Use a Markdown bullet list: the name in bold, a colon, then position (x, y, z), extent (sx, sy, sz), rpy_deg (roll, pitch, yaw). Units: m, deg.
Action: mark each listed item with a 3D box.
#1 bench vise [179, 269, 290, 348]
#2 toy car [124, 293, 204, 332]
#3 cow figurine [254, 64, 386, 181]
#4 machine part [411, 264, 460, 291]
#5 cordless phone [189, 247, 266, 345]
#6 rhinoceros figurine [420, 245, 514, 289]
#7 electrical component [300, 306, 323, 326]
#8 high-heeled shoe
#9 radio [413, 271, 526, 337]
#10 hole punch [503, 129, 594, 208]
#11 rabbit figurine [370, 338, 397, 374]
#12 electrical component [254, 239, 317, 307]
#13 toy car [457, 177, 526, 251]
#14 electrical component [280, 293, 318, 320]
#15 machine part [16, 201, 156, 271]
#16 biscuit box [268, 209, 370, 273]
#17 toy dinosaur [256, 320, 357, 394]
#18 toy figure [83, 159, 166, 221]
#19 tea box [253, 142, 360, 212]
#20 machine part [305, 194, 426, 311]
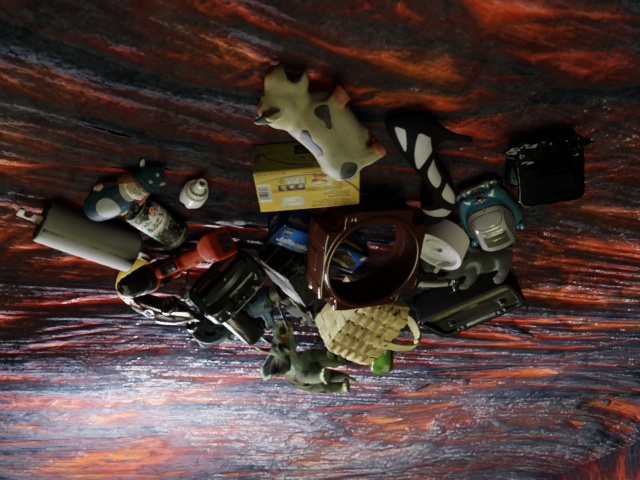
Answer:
- **bench vise**: position (-0.203, 0.148, 1.158), extent (0.224, 0.129, 0.240), rpy_deg (-22, 144, 16)
- **toy car**: position (-0.312, 0.137, 1.057), extent (0.202, 0.053, 0.089), rpy_deg (10, 150, 40)
- **cow figurine**: position (-0.008, -0.167, 0.770), extent (0.127, 0.085, 0.194), rpy_deg (-38, 111, 8)
- **machine part**: position (0.242, 0.082, 1.183), extent (0.139, 0.039, 0.084), rpy_deg (4, 137, -9)
- **cordless phone**: position (-0.152, 0.119, 1.071), extent (0.146, 0.089, 0.184), rpy_deg (-47, 120, -11)
- **rhinoceros figurine**: position (0.304, 0.045, 1.112), extent (0.190, 0.073, 0.112), rpy_deg (-5, 144, -1)
- **electrical component**: position (-0.008, 0.179, 1.293), extent (0.063, 0.021, 0.094), rpy_deg (12, 140, -20)
- **high-heeled shoe**: position (0.158, -0.107, 0.898), extent (0.145, 0.086, 0.248), rpy_deg (6, 139, -5)
- **radio**: position (0.346, 0.143, 1.244), extent (0.230, 0.073, 0.131), rpy_deg (-29, 137, 28)
- **hole punch**: position (0.374, -0.127, 0.902), extent (0.142, 0.092, 0.115), rpy_deg (-7, 114, 8)
- **rabbit figurine**: position (0.094, 0.246, 1.322), extent (0.170, 0.121, 0.158), rpy_deg (1, 143, 17)
- **electrical component**: position (-0.057, 0.068, 1.065), extent (0.058, 0.115, 0.134), rpy_deg (-44, 143, -13)
- **toy car**: position (0.316, -0.036, 0.986), extent (0.109, 0.103, 0.161), rpy_deg (-22, 141, 20)
- **electrical component**: position (-0.045, 0.137, 1.187), extent (0.045, 0.078, 0.102), rpy_deg (-23, 133, 24)
- **machine part**: position (-0.414, -0.004, 0.964), extent (0.243, 0.079, 0.079), rpy_deg (23, 134, -33)
- **biscuit box**: position (-0.002, -0.003, 1.024), extent (0.202, 0.063, 0.059), rpy_deg (20, 135, -30)
- **toy dinosaur**: position (-0.034, 0.351, 1.448), extent (0.192, 0.131, 0.404), rpy_deg (-4, 149, 19)
- **toy figure**: position (-0.324, -0.078, 0.895), extent (0.154, 0.058, 0.064), rpy_deg (-24, 155, 21)
- **tea box**: position (-0.021, -0.106, 0.882), extent (0.170, 0.068, 0.098), rpy_deg (-4, 143, -2)
- **machine part**: position (0.081, 0.023, 0.972), extent (0.201, 0.087, 0.200), rpy_deg (-6, 119, -22)
